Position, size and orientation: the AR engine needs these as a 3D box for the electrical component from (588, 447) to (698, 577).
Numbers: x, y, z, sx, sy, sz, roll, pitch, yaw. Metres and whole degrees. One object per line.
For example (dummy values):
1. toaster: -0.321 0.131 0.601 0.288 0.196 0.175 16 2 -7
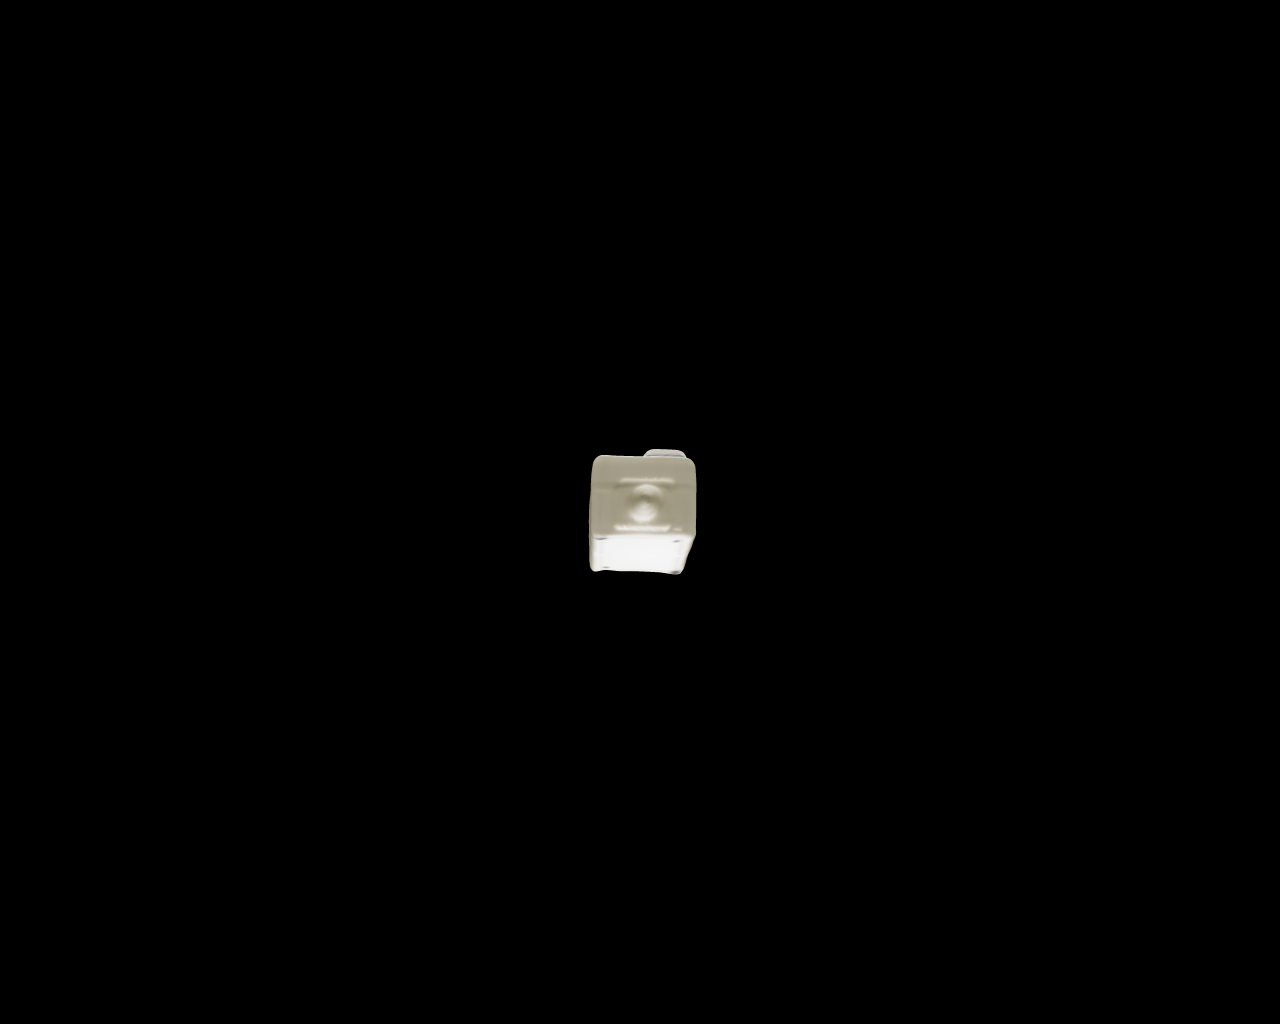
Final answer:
1. electrical component: 0.001 -0.003 0.650 0.062 0.061 0.096 1 -19 -3
